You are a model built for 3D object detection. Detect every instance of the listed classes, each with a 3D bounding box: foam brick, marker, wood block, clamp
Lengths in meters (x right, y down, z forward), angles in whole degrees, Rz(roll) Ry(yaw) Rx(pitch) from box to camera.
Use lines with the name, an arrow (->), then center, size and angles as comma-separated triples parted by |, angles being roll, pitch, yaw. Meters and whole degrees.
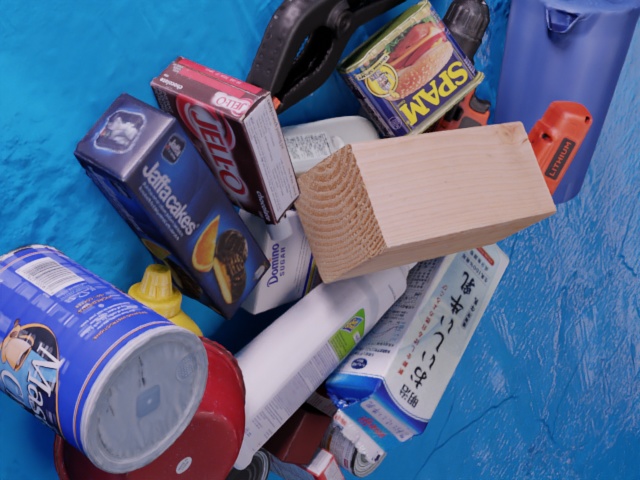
foam brick -> -0.039, 0.171, 1.010 | 0.051, 0.078, 0.053 | 28, 89, -56
marker -> -0.049, -0.057, 0.848 | 0.020, 0.020, 0.121 | -34, 115, -37
wood block -> 0.090, -0.035, 0.905 | 0.205, 0.091, 0.090 | -12, 167, -39
clamp -> 0.012, -0.182, 0.866 | 0.210, 0.036, 0.164 | -57, 154, -4

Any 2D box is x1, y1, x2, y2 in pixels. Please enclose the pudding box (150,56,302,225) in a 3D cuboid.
pudding box -> -0.067, -0.072, 0.784 | 0.039, 0.090, 0.113 | -49, 145, -23

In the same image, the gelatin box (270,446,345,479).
gelatin box -> -0.020, 0.220, 1.061 | 0.030, 0.089, 0.073 | -51, 146, -24

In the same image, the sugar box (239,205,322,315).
sugar box -> -0.007, 0.001, 0.965 | 0.175, 0.048, 0.093 | -12, 122, -46

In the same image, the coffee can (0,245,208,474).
coffee can -> -0.159, 0.077, 0.714 | 0.102, 0.140, 0.103 | -33, 137, -38

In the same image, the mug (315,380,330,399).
mug -> 0.030, 0.098, 1.055 | 0.081, 0.093, 0.117 | -16, 100, -43

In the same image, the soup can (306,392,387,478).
soup can -> 0.015, 0.185, 1.073 | 0.068, 0.102, 0.068 | -34, 137, -38

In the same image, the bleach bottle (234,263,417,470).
bleach bottle -> -0.007, 0.091, 0.952 | 0.250, 0.068, 0.102 | -42, 157, -9

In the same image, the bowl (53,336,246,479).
bowl -> -0.115, 0.154, 0.806 | 0.161, 0.055, 0.162 | -17, 125, -27

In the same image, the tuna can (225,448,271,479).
tuna can -> -0.087, 0.227, 1.024 | 0.086, 0.034, 0.086 | -34, 137, -38

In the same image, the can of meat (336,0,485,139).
can of meat -> 0.076, -0.144, 0.921 | 0.102, 0.057, 0.084 | -40, 106, -7

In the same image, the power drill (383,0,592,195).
power drill -> 0.165, -0.125, 1.025 | 0.187, 0.057, 0.185 | 18, 111, -22

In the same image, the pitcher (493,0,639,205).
pitcher -> 0.256, -0.168, 1.146 | 0.149, 0.145, 0.243 | -9, 128, -21

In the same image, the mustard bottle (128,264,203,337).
mustard bottle -> -0.138, 0.108, 0.842 | 0.096, 0.058, 0.192 | -9, 121, -39
